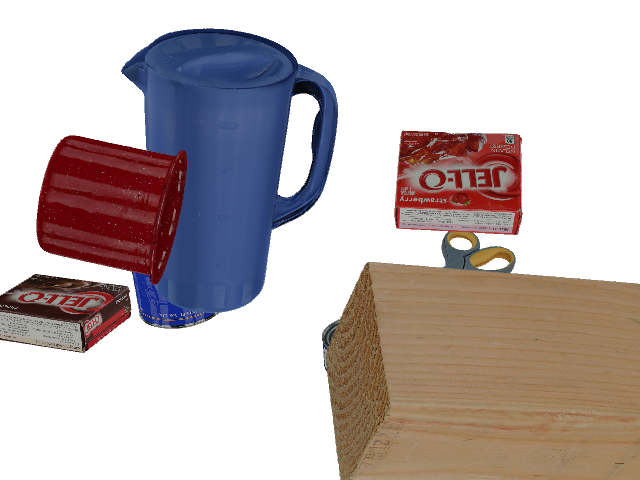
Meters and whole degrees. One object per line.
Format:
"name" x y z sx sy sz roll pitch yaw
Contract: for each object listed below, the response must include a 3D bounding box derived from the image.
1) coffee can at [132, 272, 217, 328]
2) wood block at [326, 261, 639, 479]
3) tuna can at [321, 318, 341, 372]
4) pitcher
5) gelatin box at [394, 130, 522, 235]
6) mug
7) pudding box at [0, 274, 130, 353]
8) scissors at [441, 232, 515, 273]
"coffee can" -0.169 0.016 1.228 0.103 0.140 0.103 -4 26 2
"wood block" 0.116 0.080 0.581 0.206 0.091 0.090 5 -41 -15
"tuna can" 0.045 0.104 1.010 0.086 0.034 0.086 -3 23 1
"pitcher" -0.085 -0.058 0.966 0.149 0.243 0.144 30 39 34
"gelatin box" 0.100 -0.043 0.767 0.089 0.073 0.030 3 -37 7
"mug" -0.139 -0.028 0.729 0.081 0.093 0.117 12 19 0
"pudding box" -0.255 0.069 1.038 0.114 0.039 0.090 4 19 19
"scissors" 0.136 0.027 1.216 0.201 0.016 0.096 -11 41 -33
